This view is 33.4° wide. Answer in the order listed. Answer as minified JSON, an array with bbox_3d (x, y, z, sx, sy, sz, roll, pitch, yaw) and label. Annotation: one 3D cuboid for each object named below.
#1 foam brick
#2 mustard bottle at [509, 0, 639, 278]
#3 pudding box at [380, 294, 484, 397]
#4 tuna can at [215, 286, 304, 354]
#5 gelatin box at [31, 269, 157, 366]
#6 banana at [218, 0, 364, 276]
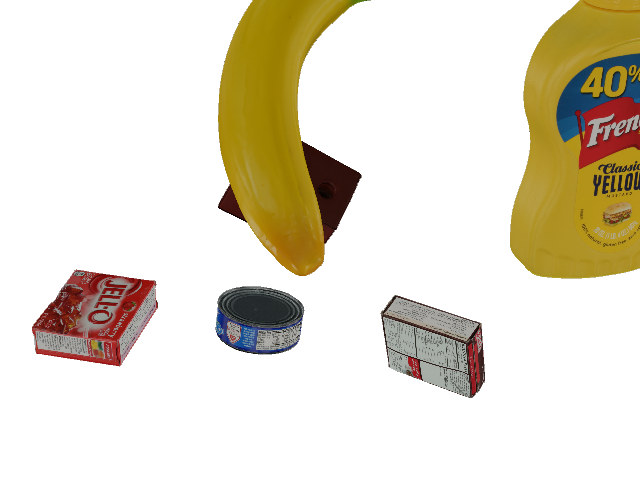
[{"bbox_3d":[-0.022,-0.034,0.739,0.078,0.053,0.051,28,-30,-4],"label":"foam brick"},{"bbox_3d":[0.162,-0.074,0.605,0.096,0.192,0.058,-7,29,-11],"label":"mustard bottle"},{"bbox_3d":[0.126,0.118,1.192,0.114,0.090,0.039,16,44,29],"label":"pudding box"},{"bbox_3d":[-0.060,0.078,1.053,0.086,0.034,0.086,7,22,-3],"label":"tuna can"},{"bbox_3d":[-0.182,0.061,0.870,0.073,0.030,0.089,8,33,11],"label":"gelatin box"},{"bbox_3d":[-0.015,-0.073,0.511,0.069,0.197,0.037,10,-34,6],"label":"banana"}]
